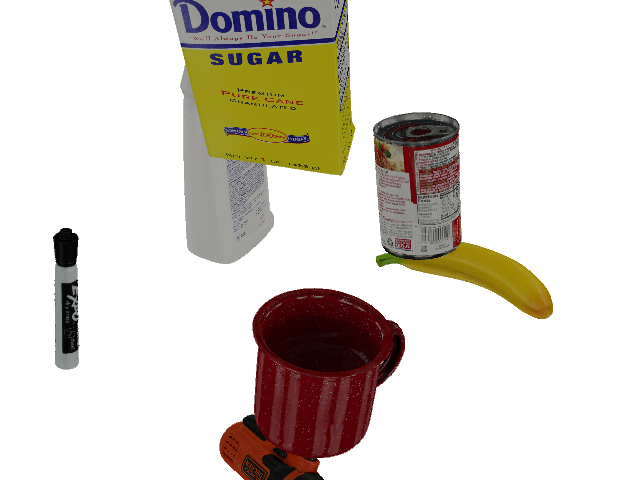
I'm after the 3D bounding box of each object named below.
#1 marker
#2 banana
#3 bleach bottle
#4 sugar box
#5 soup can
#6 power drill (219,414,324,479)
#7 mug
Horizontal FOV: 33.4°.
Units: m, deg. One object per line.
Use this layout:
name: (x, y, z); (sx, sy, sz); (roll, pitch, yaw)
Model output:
marker: (-0.200, 0.046, 0.840); (0.020, 0.121, 0.020); (5, 26, -3)
banana: (0.150, 0.034, 1.035); (0.198, 0.037, 0.069); (15, 43, 40)
bleach bottle: (-0.092, -0.104, 1.041); (0.068, 0.251, 0.102); (18, 39, 22)
sugar box: (-0.030, -0.106, 0.621); (0.093, 0.048, 0.176); (8, -26, 9)
soup can: (0.079, -0.044, 0.857); (0.068, 0.102, 0.068); (-4, 26, 2)
power drill: (-0.006, 0.163, 0.966); (0.057, 0.188, 0.185); (12, 13, -46)
mug: (0.007, 0.089, 0.729); (0.117, 0.081, 0.093); (-17, 40, -31)
